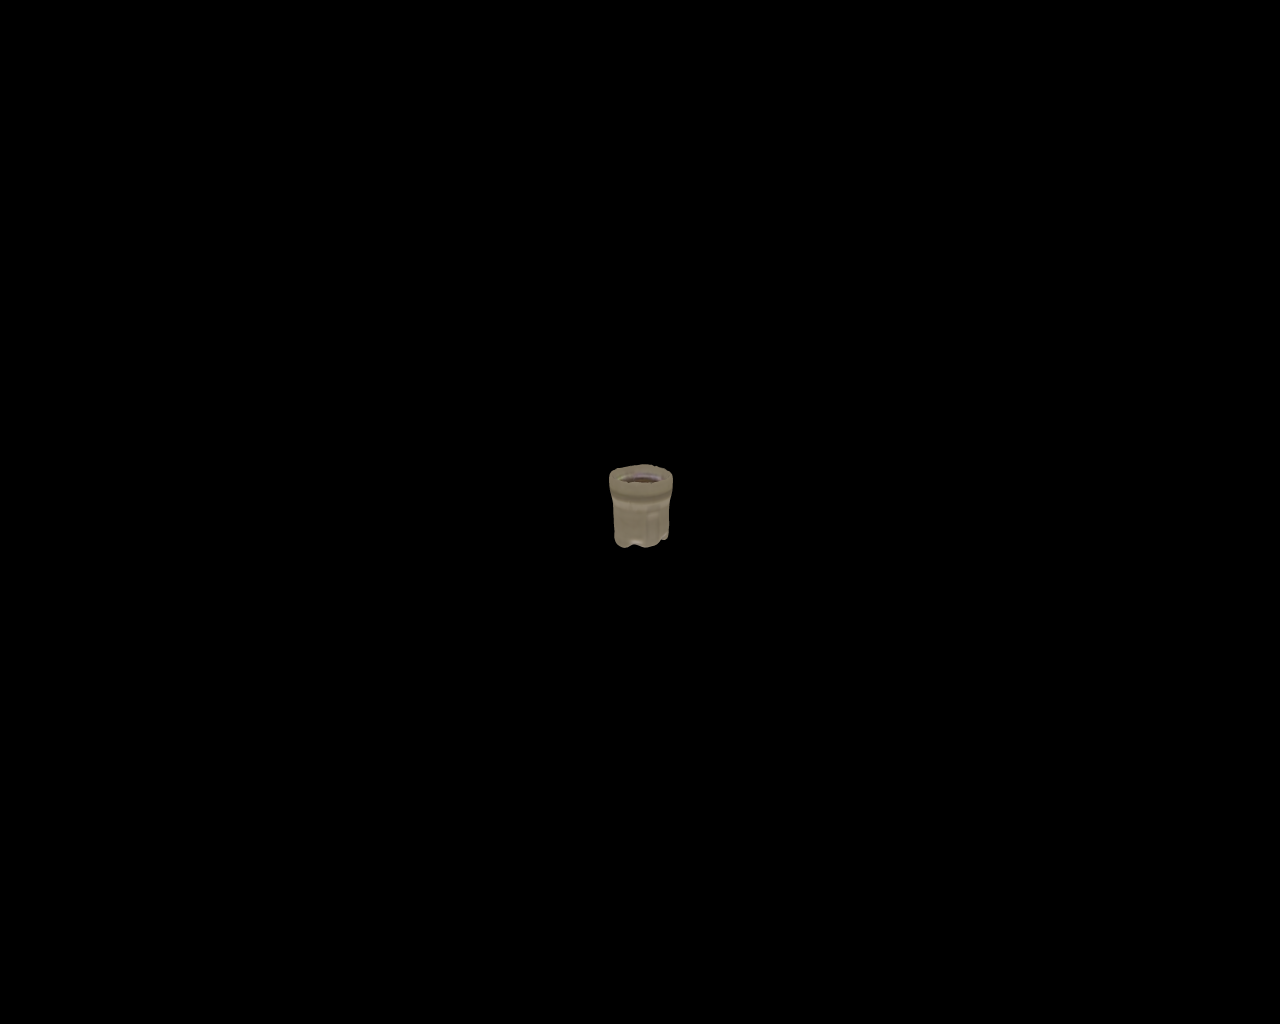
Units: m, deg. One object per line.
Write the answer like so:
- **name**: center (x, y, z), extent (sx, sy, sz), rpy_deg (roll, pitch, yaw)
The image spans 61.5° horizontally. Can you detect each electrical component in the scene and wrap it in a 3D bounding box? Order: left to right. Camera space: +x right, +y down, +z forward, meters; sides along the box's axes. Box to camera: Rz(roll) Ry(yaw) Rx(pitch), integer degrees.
- **electrical component**: center (0.001, -0.003, 0.650), extent (0.040, 0.046, 0.040), rpy_deg (0, 21, 0)
